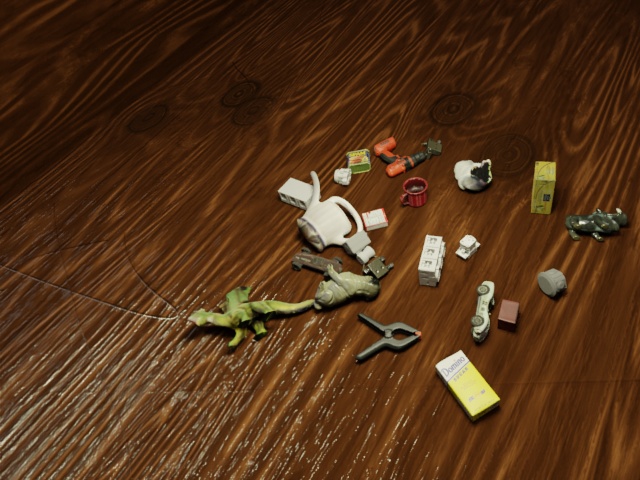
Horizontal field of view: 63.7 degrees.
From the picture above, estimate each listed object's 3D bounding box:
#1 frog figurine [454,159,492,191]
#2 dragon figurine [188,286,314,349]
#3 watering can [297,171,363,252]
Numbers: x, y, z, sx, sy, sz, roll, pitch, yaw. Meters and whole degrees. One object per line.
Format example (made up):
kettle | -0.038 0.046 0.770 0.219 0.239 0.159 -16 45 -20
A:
frog figurine | 0.580 -0.249 1.995 0.121 0.139 0.159 47 -18 -17
dragon figurine | -0.242 0.226 1.764 0.413 0.119 0.247 -18 38 -22
watering can | 0.006 -0.099 1.965 0.226 0.352 0.102 -33 -23 -19
